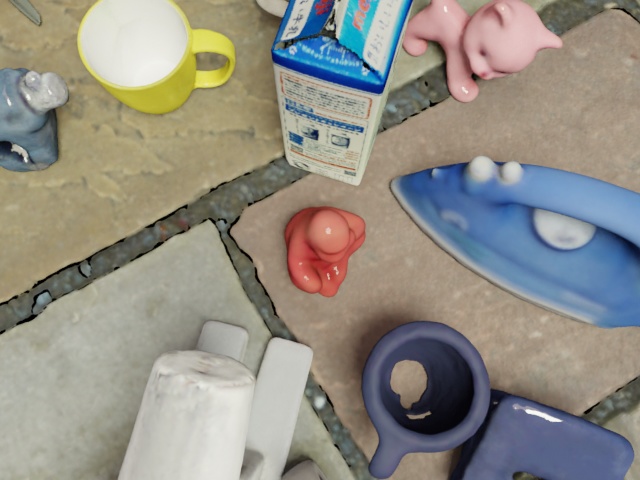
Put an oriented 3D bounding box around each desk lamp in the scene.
[{"bbox_3d":[-0.080,0.151,0.371,0.118,0.213,0.203,14,77,2],"label":"desk lamp"}]

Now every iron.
[{"bbox_3d":[0.185,-0.019,0.452,0.258,0.141,0.119,20,78,3],"label":"iron"}]

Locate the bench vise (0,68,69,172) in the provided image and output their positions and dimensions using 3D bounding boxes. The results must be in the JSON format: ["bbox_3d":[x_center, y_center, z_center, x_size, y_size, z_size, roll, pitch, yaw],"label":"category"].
[{"bbox_3d":[-0.311,-0.117,0.423,0.207,0.220,0.121,-28,79,-7],"label":"bench vise"}]

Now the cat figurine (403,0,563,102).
[{"bbox_3d":[0.139,-0.184,0.500,0.067,0.118,0.127,-44,81,-10],"label":"cat figurine"}]

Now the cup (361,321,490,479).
[{"bbox_3d":[0.068,0.124,0.441,0.091,0.095,0.118,29,78,5],"label":"cup"}]

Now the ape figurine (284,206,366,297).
[{"bbox_3d":[0.004,0.002,0.469,0.078,0.092,0.076,-29,79,-7],"label":"ape figurine"}]

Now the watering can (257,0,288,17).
[{"bbox_3d":[0.031,-0.237,0.471,0.173,0.194,0.101,-41,81,-9],"label":"watering can"}]

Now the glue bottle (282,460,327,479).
[{"bbox_3d":[0.000,0.198,0.383,0.037,0.173,0.078,-31,79,-7],"label":"glue bottle"}]

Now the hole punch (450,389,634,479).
[{"bbox_3d":[0.165,0.175,0.434,0.108,0.091,0.101,20,78,4],"label":"hole punch"}]
